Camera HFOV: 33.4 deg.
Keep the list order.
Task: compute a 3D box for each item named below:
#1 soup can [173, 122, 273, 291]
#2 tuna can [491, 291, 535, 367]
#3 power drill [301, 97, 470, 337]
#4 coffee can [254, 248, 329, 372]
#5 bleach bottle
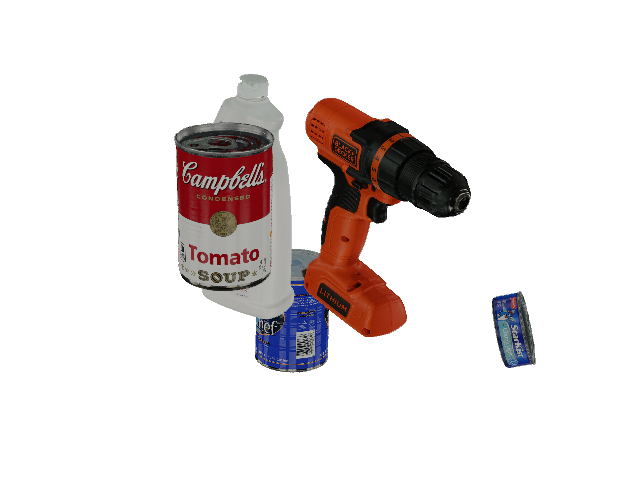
[{"bbox_3d":[-0.067,-0.024,0.745,0.068,0.102,0.068,2,23,-1],"label":"soup can"},{"bbox_3d":[0.224,0.104,1.240,0.034,0.086,0.086,-12,-3,15],"label":"tuna can"},{"bbox_3d":[0.050,-0.013,0.929,0.057,0.188,0.185,-15,37,-34],"label":"power drill"},{"bbox_3d":[-0.038,0.094,1.452,0.103,0.140,0.103,2,20,-1],"label":"coffee can"},{"bbox_3d":[-0.071,-0.048,1.122,0.103,0.251,0.068,17,28,23],"label":"bleach bottle"}]
